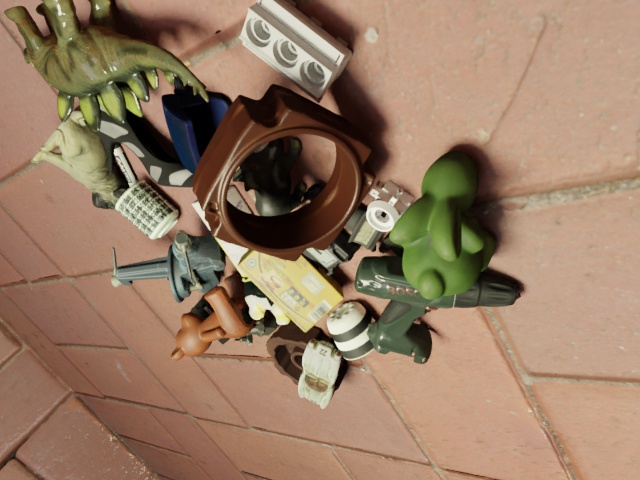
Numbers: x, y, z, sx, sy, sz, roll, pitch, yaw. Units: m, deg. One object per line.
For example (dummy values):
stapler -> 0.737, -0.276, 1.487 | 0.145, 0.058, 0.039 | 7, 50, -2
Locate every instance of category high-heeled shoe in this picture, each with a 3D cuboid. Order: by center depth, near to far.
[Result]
high-heeled shoe -> -0.283, -0.175, 0.939 | 0.249, 0.086, 0.145 | 10, 105, 7

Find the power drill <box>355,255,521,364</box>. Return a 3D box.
power drill -> 0.161, 0.109, 0.825 | 0.232, 0.086, 0.207 | 13, 145, 4

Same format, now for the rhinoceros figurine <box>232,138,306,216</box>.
rhinoceros figurine -> -0.082, -0.104, 0.792 | 0.073, 0.112, 0.190 | 20, 146, 25

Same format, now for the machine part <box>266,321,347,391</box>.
machine part -> -0.027, 0.249, 1.143 | 0.180, 0.056, 0.179 | 19, 137, 19

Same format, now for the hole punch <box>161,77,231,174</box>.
hole punch -> -0.200, -0.169, 0.842 | 0.116, 0.092, 0.142 | 20, 142, 27

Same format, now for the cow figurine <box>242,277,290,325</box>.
cow figurine -> -0.073, 0.108, 1.036 | 0.168, 0.068, 0.098 | 4, 125, 34

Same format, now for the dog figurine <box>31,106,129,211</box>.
dog figurine -> -0.432, -0.152, 1.051 | 0.190, 0.121, 0.172 | 39, 148, -24

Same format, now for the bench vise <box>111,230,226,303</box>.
bench vise -> -0.302, 0.057, 1.070 | 0.241, 0.129, 0.223 | -8, 164, -2

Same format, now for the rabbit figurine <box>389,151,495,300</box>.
rabbit figurine -> 0.146, -0.024, 0.672 | 0.121, 0.159, 0.170 | 15, 118, 29

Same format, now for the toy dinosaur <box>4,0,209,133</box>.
toy dinosaur -> -0.338, -0.271, 0.810 | 0.472, 0.105, 0.198 | 13, 127, 40

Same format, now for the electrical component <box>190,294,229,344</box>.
electrical component -> -0.237, 0.176, 1.238 | 0.115, 0.058, 0.134 | 45, 142, -4

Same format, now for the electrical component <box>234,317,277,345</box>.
electrical component -> -0.137, 0.194, 1.159 | 0.078, 0.045, 0.102 | 15, 147, -28

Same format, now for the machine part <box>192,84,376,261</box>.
machine part -> -0.045, -0.078, 0.696 | 0.201, 0.087, 0.201 | 19, 118, -34

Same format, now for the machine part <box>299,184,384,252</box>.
machine part -> 0.036, -0.039, 0.820 | 0.139, 0.039, 0.084 | 31, 145, 9

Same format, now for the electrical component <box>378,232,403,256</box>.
electrical component -> 0.131, 0.010, 0.806 | 0.063, 0.021, 0.094 | 45, 141, -8

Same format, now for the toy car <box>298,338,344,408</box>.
toy car -> 0.000, 0.262, 1.051 | 0.074, 0.056, 0.201 | 23, 138, 13

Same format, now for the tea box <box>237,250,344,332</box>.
tea box -> -0.049, 0.064, 0.934 | 0.098, 0.068, 0.169 | -41, 99, 8

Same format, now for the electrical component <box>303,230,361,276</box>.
electrical component -> -0.002, -0.003, 0.878 | 0.119, 0.048, 0.075 | 41, 142, -3

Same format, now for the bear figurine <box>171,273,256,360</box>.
bear figurine -> -0.233, 0.164, 1.114 | 0.196, 0.120, 0.131 | -19, 99, 26
